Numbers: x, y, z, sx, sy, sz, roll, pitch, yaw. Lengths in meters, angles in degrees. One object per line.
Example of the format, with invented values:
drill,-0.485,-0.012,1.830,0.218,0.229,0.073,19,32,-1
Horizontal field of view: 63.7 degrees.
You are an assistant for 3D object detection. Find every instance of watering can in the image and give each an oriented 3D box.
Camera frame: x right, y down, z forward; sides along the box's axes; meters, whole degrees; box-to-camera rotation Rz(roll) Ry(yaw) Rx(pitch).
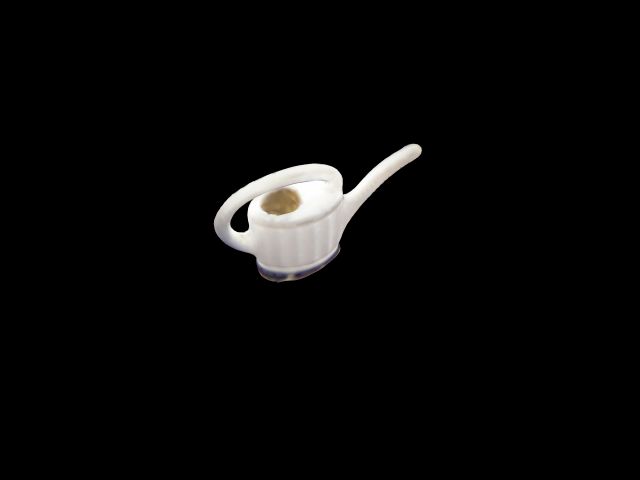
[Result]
watering can,0.003,-0.043,0.850,0.349,0.106,0.219,-16,-38,-13
